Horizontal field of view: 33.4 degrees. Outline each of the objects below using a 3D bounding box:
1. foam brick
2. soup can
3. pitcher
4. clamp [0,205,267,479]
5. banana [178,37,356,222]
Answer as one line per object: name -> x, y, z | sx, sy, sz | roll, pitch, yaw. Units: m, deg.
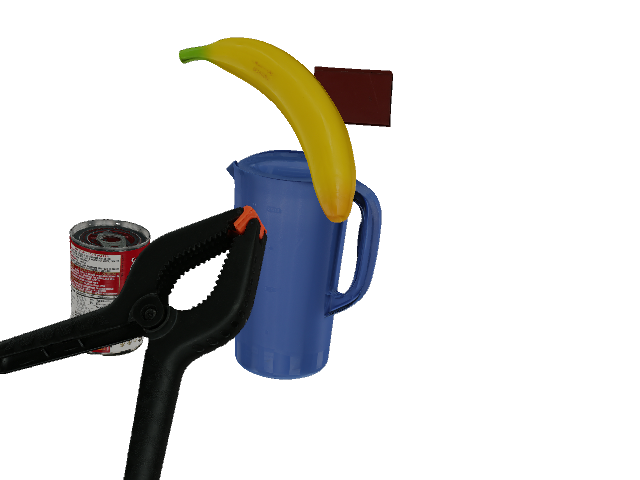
foam brick -> 0.031, -0.140, 1.037 | 0.078, 0.051, 0.053 | 4, 13, 2
soup can -> -0.184, 0.041, 0.924 | 0.068, 0.102, 0.068 | 6, 20, -2
pitcher -> -0.027, 0.028, 1.184 | 0.144, 0.243, 0.149 | -2, 19, -18
clamp -> -0.120, 0.055, 0.726 | 0.165, 0.210, 0.036 | 29, -16, 24
banana -> -0.025, -0.099, 0.824 | 0.069, 0.198, 0.037 | -42, -22, -3
